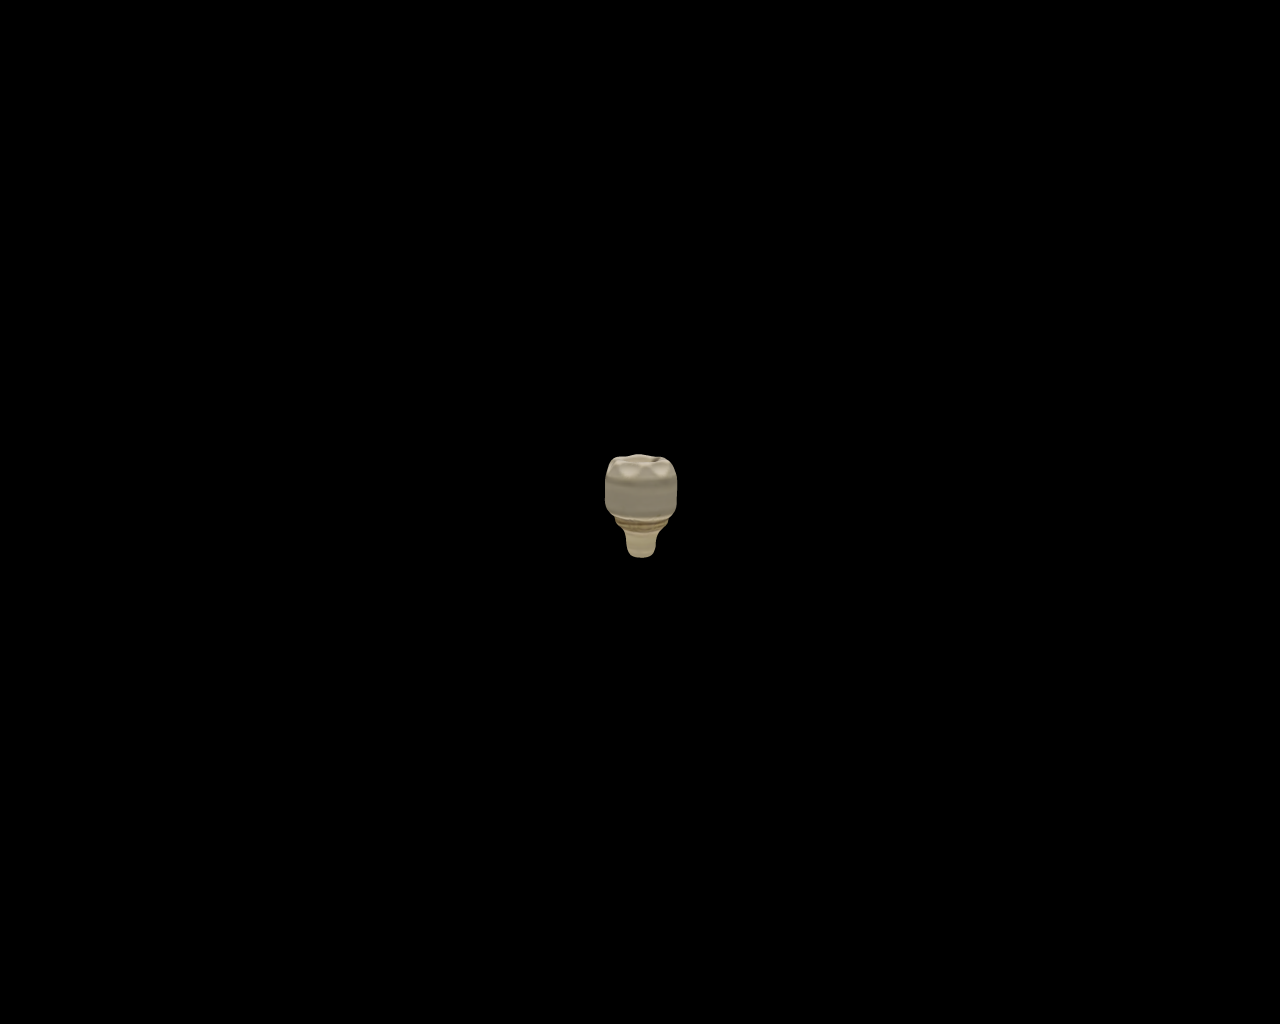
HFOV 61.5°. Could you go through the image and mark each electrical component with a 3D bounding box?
[{"bbox_3d":[0.001,-0.003,0.650,0.043,0.062,0.043,0,11,0],"label":"electrical component"}]
